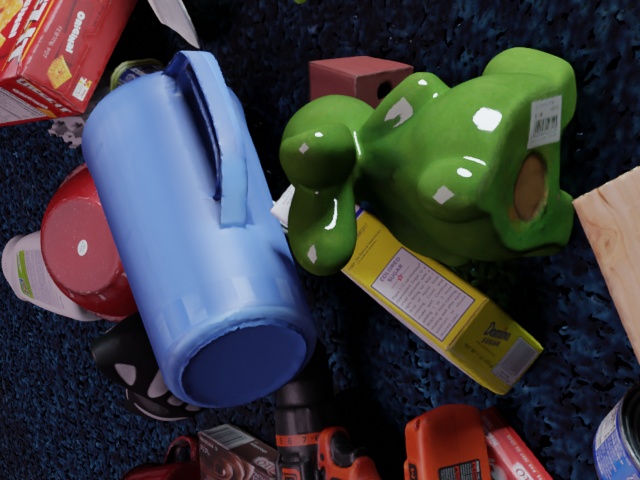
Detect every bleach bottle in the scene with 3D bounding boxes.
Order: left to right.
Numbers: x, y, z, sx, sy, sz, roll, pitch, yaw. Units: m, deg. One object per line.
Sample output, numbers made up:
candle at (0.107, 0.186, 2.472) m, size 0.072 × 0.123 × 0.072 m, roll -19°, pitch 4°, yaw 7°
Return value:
bleach bottle at (-0.297, 0.026, 1.178) m, size 0.251 × 0.067 × 0.102 m, roll 7°, pitch 105°, yaw 54°

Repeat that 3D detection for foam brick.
foam brick at (0.027, -0.081, 0.718) m, size 0.051 × 0.052 × 0.078 m, roll 23°, pitch 120°, yaw 48°

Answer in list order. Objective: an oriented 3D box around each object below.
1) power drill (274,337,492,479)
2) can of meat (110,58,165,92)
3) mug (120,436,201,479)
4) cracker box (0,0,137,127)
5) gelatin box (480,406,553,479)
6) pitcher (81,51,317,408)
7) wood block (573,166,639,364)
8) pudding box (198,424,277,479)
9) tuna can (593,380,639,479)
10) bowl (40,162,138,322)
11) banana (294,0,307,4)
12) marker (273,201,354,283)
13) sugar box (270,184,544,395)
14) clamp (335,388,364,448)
power drill at (0.034, 0.149, 0.729) m, size 0.188 × 0.057 × 0.184 m, roll -12°, pitch 86°, yaw 56°
can of meat at (-0.138, -0.096, 0.931) m, size 0.084 × 0.057 × 0.102 m, roll 33°, pitch 126°, yaw 41°
mug at (-0.138, 0.245, 1.025) m, size 0.082 × 0.093 × 0.117 m, roll -23°, pitch 46°, yaw 48°
cracker box at (-0.254, -0.194, 0.976) m, size 0.214 × 0.072 × 0.164 m, roll 3°, pitch 67°, yaw 54°
gelatin box at (0.109, 0.164, 0.705) m, size 0.073 × 0.030 × 0.089 m, roll 54°, pitch 139°, yaw 28°
pitcher at (-0.086, -0.010, 0.776) m, size 0.145 × 0.149 × 0.243 m, roll -31°, pitch 51°, yaw 9°
wood block at (0.211, 0.054, 0.484) m, size 0.091 × 0.090 × 0.206 m, roll -33°, pitch 73°, yaw 52°
pudding box at (-0.061, 0.224, 0.944) m, size 0.114 × 0.039 × 0.090 m, roll 21°, pitch 117°, yaw 48°
tuna can at (0.184, 0.113, 0.543) m, size 0.086 × 0.085 × 0.034 m, roll 53°, pitch 139°, yaw 29°
bowl at (-0.207, 0.002, 1.000) m, size 0.162 × 0.055 × 0.162 m, roll 4°, pitch 98°, yaw 26°
banana at (-0.009, -0.260, 0.721) m, size 0.070 × 0.037 × 0.198 m, roll 14°, pitch 112°, yaw 49°
marker at (-0.005, 0.001, 0.815) m, size 0.121 × 0.020 × 0.020 m, roll 34°, pitch 126°, yaw 43°
sugar box at (0.053, 0.024, 0.683) m, size 0.048 × 0.093 × 0.176 m, roll -50°, pitch 50°, yaw 1°
clamp at (0.029, 0.240, 0.828) m, size 0.165 × 0.036 × 0.210 m, roll 55°, pitch 139°, yaw 36°
